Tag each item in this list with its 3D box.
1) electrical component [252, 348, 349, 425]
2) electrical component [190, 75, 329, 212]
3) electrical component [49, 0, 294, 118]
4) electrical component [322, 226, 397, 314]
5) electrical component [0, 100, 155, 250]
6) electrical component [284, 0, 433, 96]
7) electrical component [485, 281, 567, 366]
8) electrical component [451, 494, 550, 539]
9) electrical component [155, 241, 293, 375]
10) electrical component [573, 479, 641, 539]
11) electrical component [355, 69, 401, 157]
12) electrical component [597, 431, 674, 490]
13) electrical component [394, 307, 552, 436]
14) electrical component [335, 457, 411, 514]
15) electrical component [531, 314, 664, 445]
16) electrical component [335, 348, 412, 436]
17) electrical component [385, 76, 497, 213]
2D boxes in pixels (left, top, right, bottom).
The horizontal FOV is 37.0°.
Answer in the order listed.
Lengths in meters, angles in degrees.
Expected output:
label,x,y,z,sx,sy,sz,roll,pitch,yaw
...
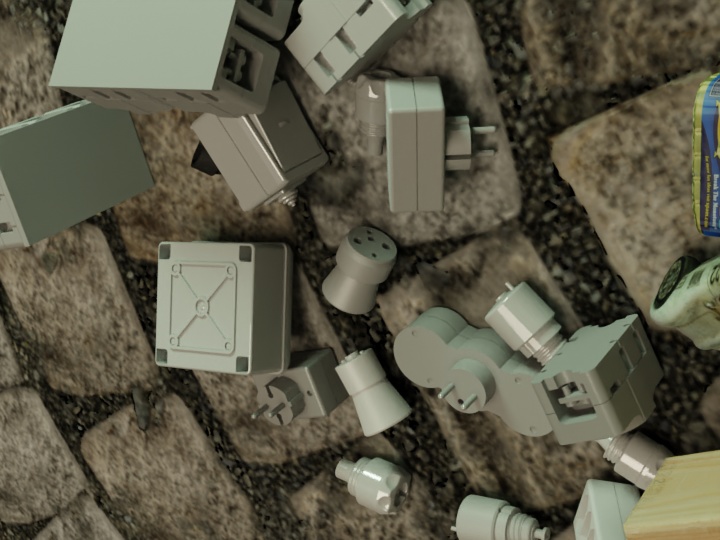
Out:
label,x,y,z,sx,sy,sz,roll,pitch,yaw
electrical component,-0.061,0.106,0.909,0.066,0.077,0.047,-11,106,38
electrical component,-0.071,-0.094,0.827,0.061,0.062,0.096,-30,93,41
electrical component,-0.138,-0.173,0.793,0.186,0.060,0.105,9,83,40
electrical component,0.000,0.000,0.836,0.045,0.045,0.055,36,128,15
electrical component,-0.257,-0.084,0.903,0.062,0.150,0.089,-6,109,35
electrical component,-0.005,-0.174,0.748,0.055,0.050,0.089,52,129,2
electrical component,0.125,0.044,0.773,0.078,0.040,0.040,47,130,6
electrical component,0.114,0.205,0.861,0.078,0.040,0.040,4,114,33
electrical component,-0.114,0.030,0.900,0.109,0.056,0.108,2,90,34
electrical component,0.202,0.196,0.785,0.077,0.065,0.047,8,121,-1
electrical component,0.013,-0.112,0.778,0.035,0.035,0.061,21,125,25
electrical component,0.192,0.130,0.774,0.061,0.035,0.035,32,127,21
electrical component,0.085,0.081,0.798,0.138,0.074,0.052,24,124,24
electrical component,0.009,0.180,0.920,0.062,0.043,0.043,19,122,28
electrical component,0.164,0.077,0.730,0.050,0.089,0.055,-19,101,40
electrical component,0.008,0.097,0.882,0.044,0.044,0.065,-29,89,40
electrical component,0.057,-0.088,0.748,0.076,0.047,0.083,-3,128,0
